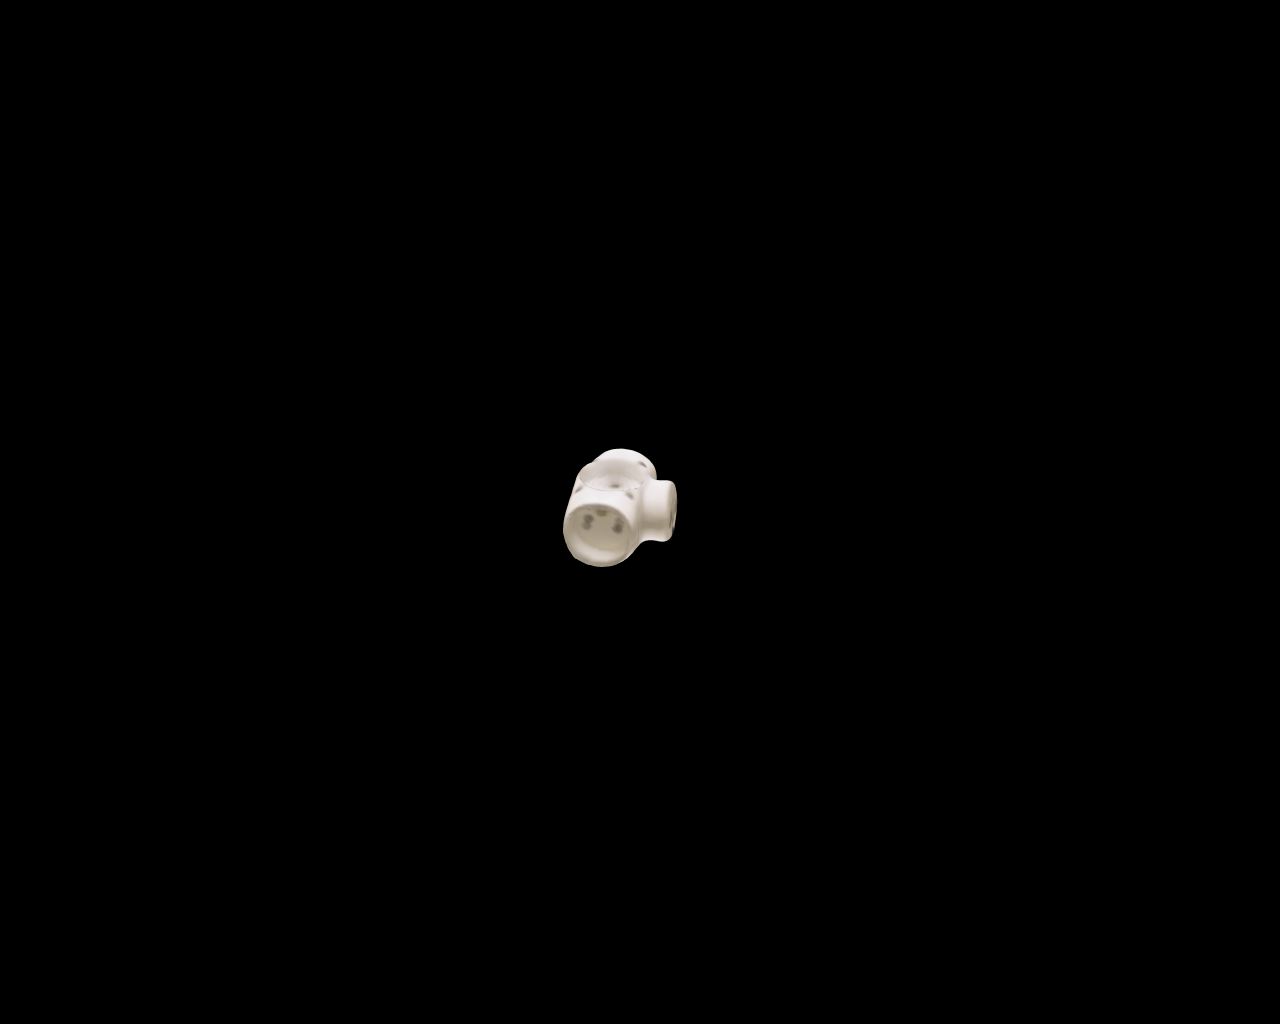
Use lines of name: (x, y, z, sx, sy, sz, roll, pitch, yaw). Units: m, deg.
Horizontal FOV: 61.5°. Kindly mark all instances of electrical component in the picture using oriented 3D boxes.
electrical component: (0.001, -0.003, 0.650, 0.079, 0.044, 0.077, 5, 29, 10)
